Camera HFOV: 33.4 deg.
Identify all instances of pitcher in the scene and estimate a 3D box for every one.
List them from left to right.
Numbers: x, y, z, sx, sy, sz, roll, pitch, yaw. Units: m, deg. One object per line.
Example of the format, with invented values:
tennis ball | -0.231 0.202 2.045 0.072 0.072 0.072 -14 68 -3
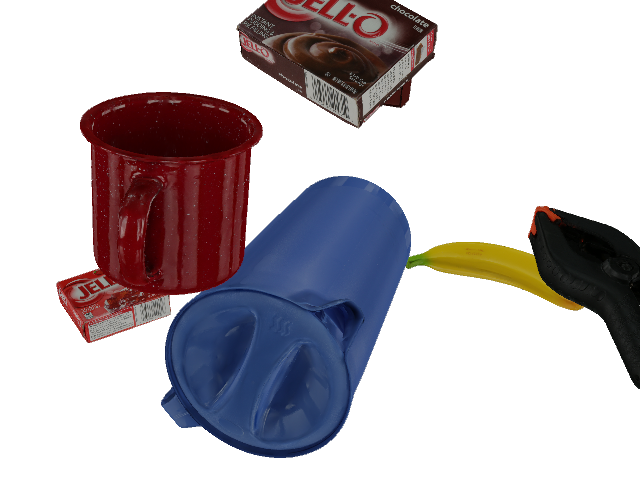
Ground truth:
pitcher | -0.017 0.047 0.811 0.149 0.145 0.242 12 28 14

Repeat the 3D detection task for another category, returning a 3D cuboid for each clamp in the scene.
clamp | 0.217 0.032 0.734 0.120 0.039 0.172 -7 43 -30

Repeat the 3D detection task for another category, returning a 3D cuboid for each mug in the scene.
mug | -0.080 -0.019 0.553 0.093 0.081 0.117 7 28 3

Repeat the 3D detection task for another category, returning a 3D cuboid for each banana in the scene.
banana | 0.187 0.034 1.093 0.198 0.037 0.069 11 39 33

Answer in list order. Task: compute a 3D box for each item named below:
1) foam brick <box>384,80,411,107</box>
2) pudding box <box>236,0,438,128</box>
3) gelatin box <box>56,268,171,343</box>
foam brick | 0.043 -0.156 0.983 0.078 0.051 0.053 10 18 12
pudding box | 0.012 -0.141 0.755 0.114 0.090 0.039 36 -24 21
gelatin box | -0.199 0.055 1.028 0.089 0.030 0.073 -19 39 -25
